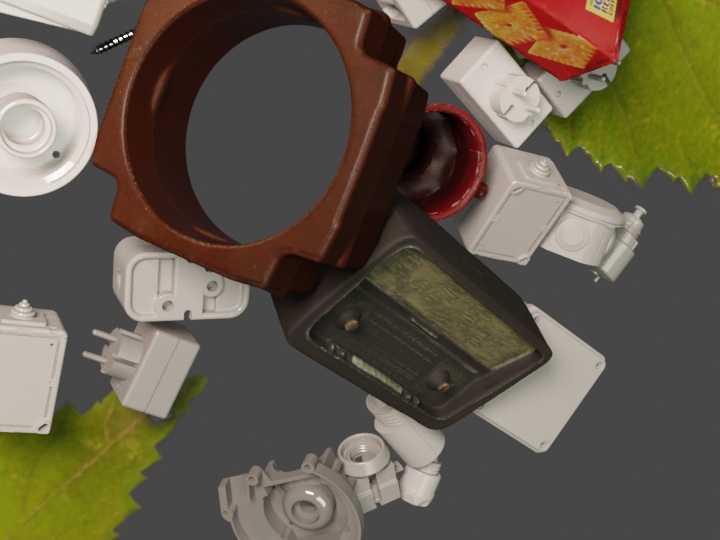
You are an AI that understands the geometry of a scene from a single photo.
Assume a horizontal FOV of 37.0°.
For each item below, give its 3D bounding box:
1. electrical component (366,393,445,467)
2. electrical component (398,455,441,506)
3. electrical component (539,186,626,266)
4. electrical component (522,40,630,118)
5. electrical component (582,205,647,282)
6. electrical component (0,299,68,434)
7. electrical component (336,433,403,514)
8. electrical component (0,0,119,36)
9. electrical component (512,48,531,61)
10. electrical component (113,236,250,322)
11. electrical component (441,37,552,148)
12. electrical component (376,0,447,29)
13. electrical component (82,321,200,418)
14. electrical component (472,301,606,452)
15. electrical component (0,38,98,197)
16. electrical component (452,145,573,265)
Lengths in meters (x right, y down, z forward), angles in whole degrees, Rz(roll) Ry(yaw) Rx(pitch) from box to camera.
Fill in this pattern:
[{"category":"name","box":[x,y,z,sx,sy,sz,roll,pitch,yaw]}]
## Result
[{"category":"electrical component","box":[0.036,0.134,0.954,0.043,0.043,0.081,-42,119,-6]},{"category":"electrical component","box":[0.059,0.184,0.987,0.035,0.035,0.061,19,96,-28]},{"category":"electrical component","box":[0.187,-0.041,0.944,0.080,0.080,0.051,13,107,-27]},{"category":"electrical component","box":[0.189,-0.172,0.902,0.083,0.076,0.047,-46,119,-4]},{"category":"electrical component","box":[0.237,-0.025,0.993,0.040,0.040,0.078,38,89,-29]},{"category":"electrical component","box":[-0.255,0.064,0.790,0.062,0.061,0.096,8,104,-26]},{"category":"electrical component","box":[0.005,0.179,0.955,0.066,0.048,0.055,-21,122,-17]},{"category":"electrical component","box":[-0.209,-0.193,0.724,0.096,0.062,0.061,17,99,-28]},{"category":"electrical component","box":[0.155,-0.205,0.894,0.062,0.043,0.043,-32,117,-13]},{"category":"electrical component","box":[-0.138,0.004,0.823,0.095,0.059,0.053,-1,108,-24]},{"category":"electrical component","box":[0.122,-0.143,0.882,0.047,0.076,0.083,-48,119,-3]},{"category":"electrical component","box":[0.040,-0.243,0.828,0.076,0.047,0.083,-41,119,-7]},{"category":"electrical component","box":[-0.176,0.068,0.835,0.077,0.047,0.065,23,96,-29]},{"category":"electrical component","box":[0.151,0.094,0.985,0.109,0.056,0.108,34,91,-29]},{"category":"electrical component","box":[-0.234,-0.102,0.744,0.108,0.060,0.108,-8,110,-21]},{"category":"electrical component","box":[0.128,-0.061,0.905,0.062,0.061,0.096,10,129,-27]}]
